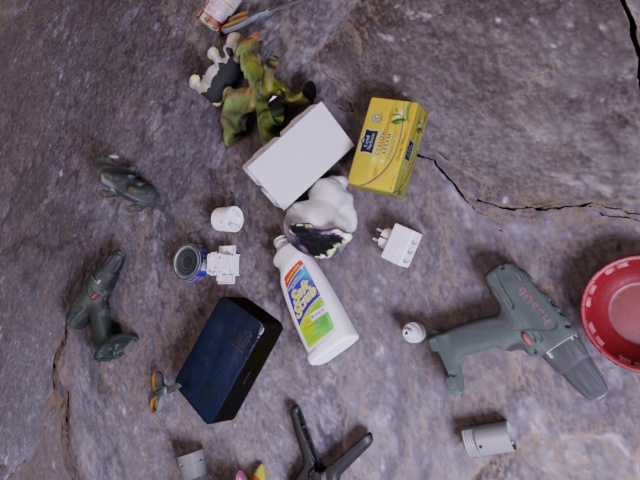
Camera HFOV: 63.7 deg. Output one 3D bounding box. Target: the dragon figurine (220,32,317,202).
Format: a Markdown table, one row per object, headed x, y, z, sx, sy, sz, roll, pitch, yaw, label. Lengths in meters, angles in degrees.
| x | y | z | sx | sy | sz | roll | pitch | yaw | label |
| --- | --- | --- | --- | --- | --- | --- | --- | --- | --- |
| -0.129 | -0.249 | 1.102 | 0.122 | 0.410 | 0.242 | -1 | 2 | -43 | dragon figurine |

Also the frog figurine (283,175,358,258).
| x | y | z | sx | sy | sz | roll | pitch | yaw | label |
| --- | --- | --- | --- | --- | --- | --- | --- | --- | --- |
| 0.003 | -0.049 | 0.983 | 0.137 | 0.120 | 0.163 | -1 | 45 | 7 | frog figurine |
